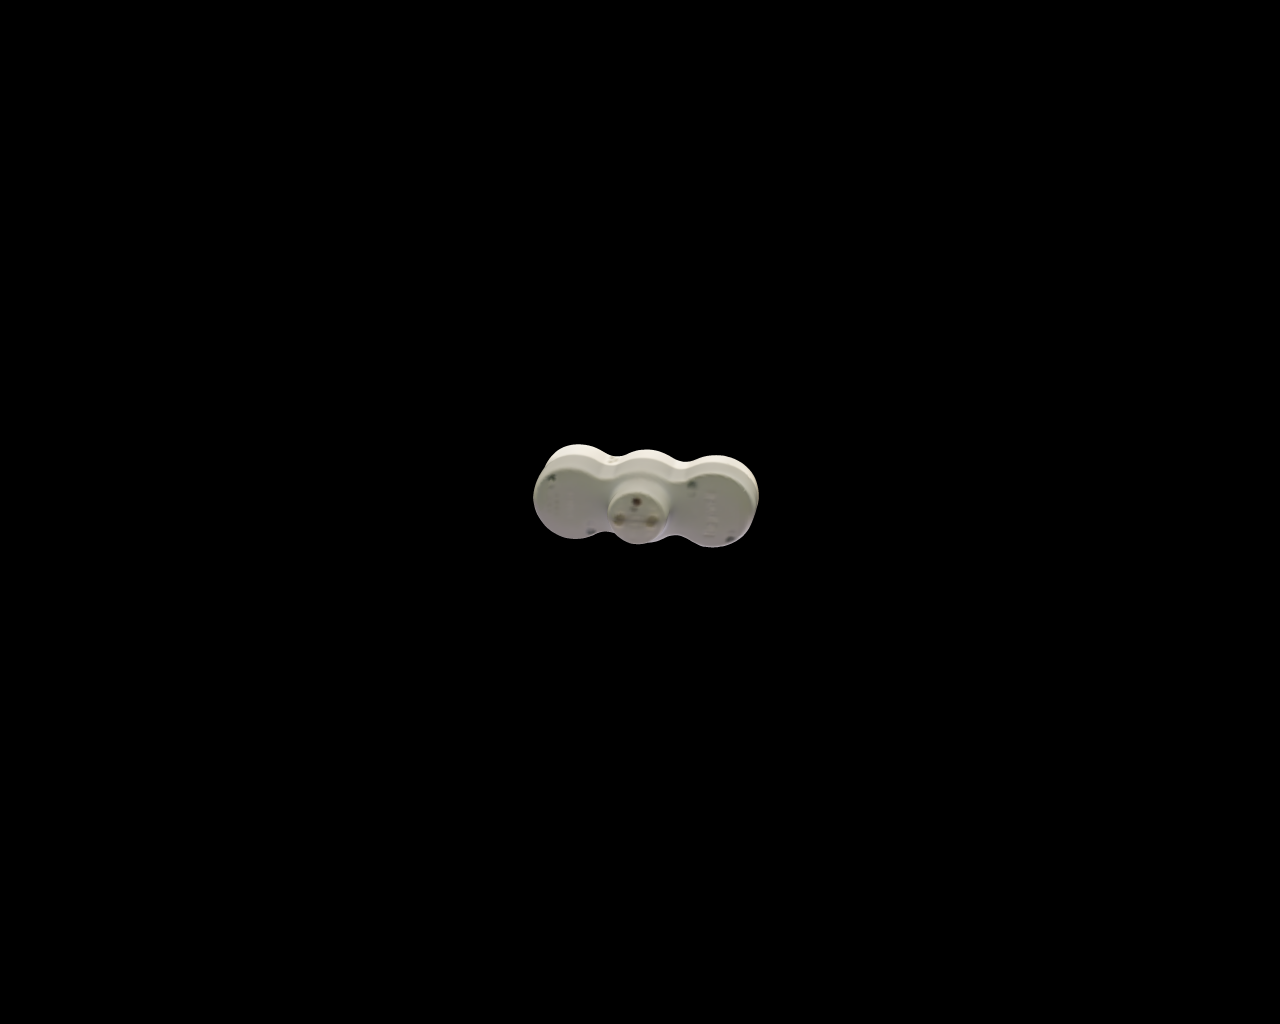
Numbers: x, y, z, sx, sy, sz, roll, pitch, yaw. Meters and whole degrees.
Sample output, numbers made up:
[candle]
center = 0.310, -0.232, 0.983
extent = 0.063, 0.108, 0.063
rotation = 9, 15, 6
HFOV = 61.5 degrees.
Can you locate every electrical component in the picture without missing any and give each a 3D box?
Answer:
[electrical component]
center = 0.001, -0.003, 0.650
extent = 0.138, 0.052, 0.074
rotation = 4, 24, 9
